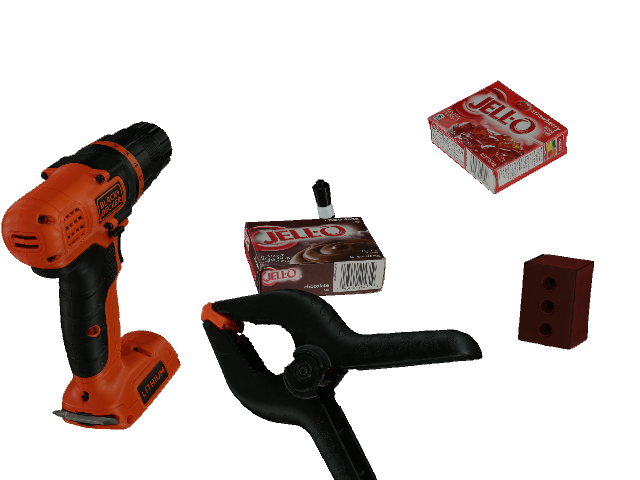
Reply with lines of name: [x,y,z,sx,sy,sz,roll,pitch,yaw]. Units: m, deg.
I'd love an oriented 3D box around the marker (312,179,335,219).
marker: [0.010,-0.012,1.178,0.020,0.121,0.020,-9,28,5]

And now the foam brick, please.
foam brick: [0.220,0.056,0.996,0.053,0.078,0.051,9,14,31]

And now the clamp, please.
clamp: [-0.001,0.088,0.619,0.172,0.120,0.039,17,-9,30]

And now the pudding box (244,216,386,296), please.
pudding box: [-0.007,0.014,0.953,0.113,0.039,0.090,-1,27,-13]

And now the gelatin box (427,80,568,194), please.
gelatin box: [0.141,-0.085,0.852,0.073,0.030,0.089,-28,46,-15]

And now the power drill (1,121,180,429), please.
power drill: [-0.147,0.023,0.756,0.057,0.188,0.184,3,26,21]
